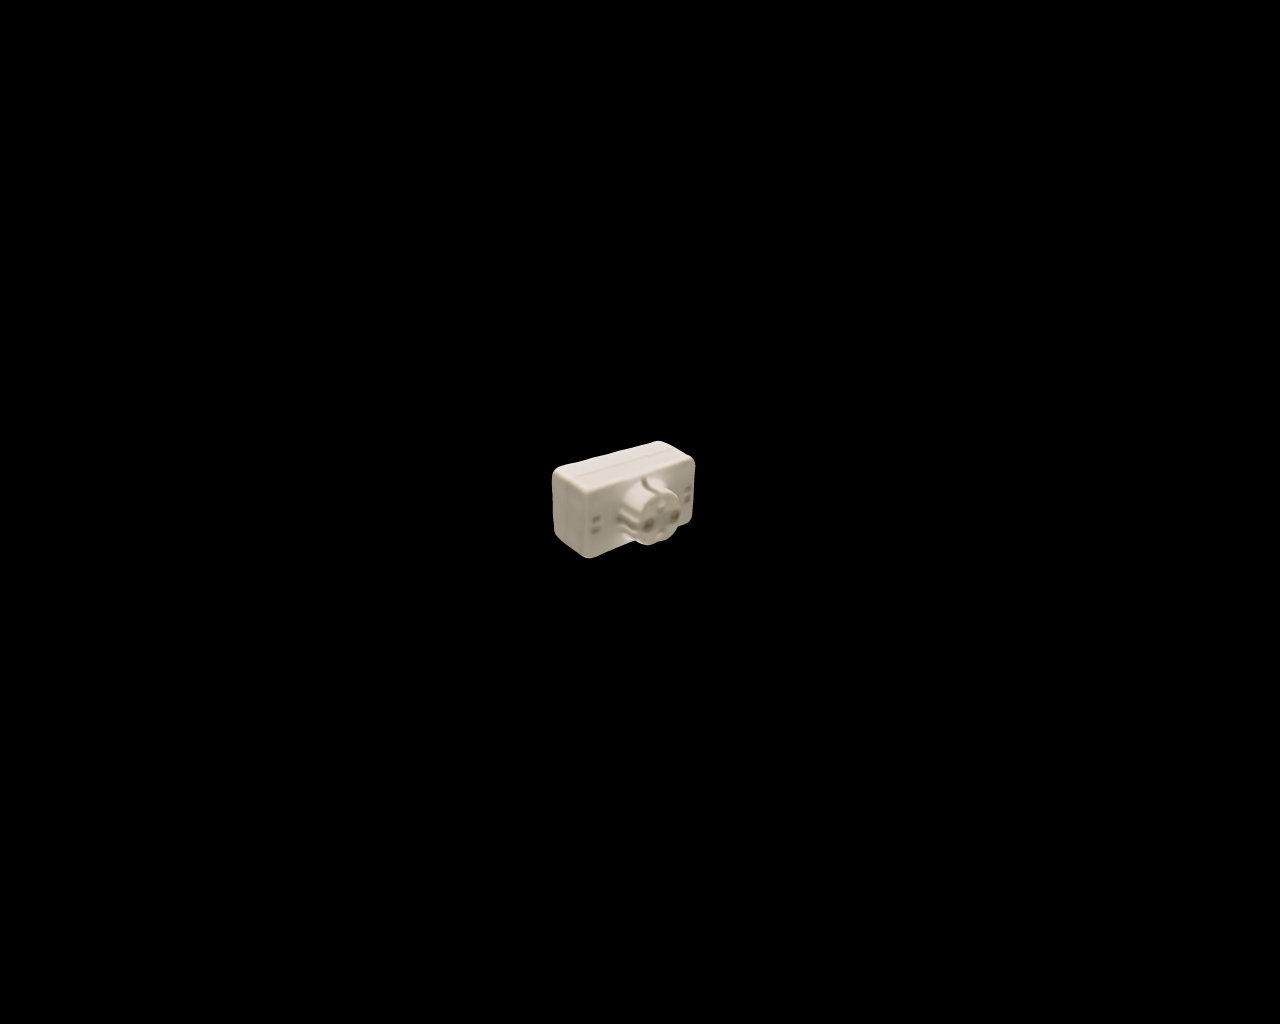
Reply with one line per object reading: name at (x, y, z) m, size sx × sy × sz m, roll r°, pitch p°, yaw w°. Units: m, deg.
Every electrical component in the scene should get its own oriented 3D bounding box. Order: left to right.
electrical component at (0.001, -0.003, 0.650) m, size 0.083 × 0.047 × 0.076 m, roll -18°, pitch 32°, yaw -31°
